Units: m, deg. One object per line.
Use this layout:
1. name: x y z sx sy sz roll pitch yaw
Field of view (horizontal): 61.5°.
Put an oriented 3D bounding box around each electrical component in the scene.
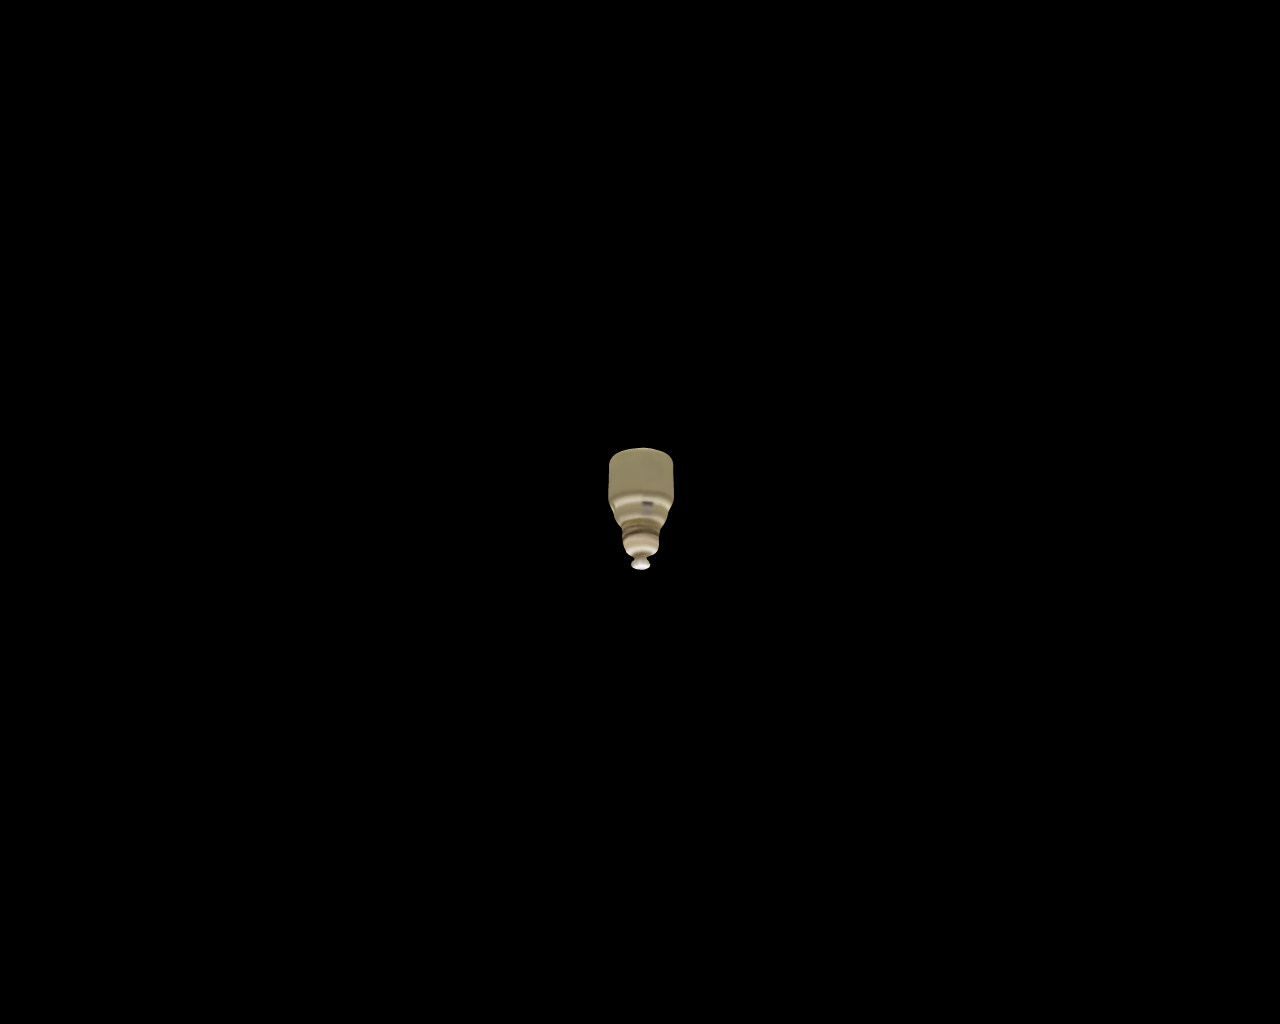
1. electrical component: 0.001 -0.003 0.650 0.040 0.078 0.040 0 -21 0
